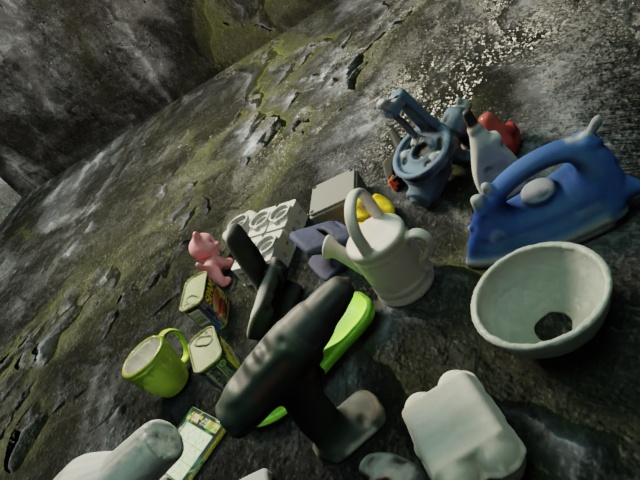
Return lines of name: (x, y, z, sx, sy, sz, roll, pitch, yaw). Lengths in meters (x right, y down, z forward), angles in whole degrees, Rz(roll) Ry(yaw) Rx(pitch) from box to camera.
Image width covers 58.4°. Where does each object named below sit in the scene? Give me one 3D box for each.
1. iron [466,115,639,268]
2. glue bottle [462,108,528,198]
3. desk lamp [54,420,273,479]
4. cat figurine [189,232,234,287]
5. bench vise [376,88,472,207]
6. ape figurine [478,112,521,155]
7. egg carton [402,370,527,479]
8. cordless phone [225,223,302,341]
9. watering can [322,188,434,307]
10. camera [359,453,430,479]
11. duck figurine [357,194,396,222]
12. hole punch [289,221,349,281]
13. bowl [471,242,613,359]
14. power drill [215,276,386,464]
iron: (0.301, -0.063, 0.805, 0.258, 0.142, 0.118, -28, 32, 15)
glue bottle: (0.267, -0.138, 0.911, 0.078, 0.173, 0.037, -27, 32, 16)
desk lamp: (-0.198, 0.321, 0.722, 0.203, 0.214, 0.117, -31, 31, 10)
cat figurine: (-0.250, 0.036, 1.255, 0.067, 0.118, 0.127, -28, 32, 14)
bench vise: (0.186, -0.198, 1.028, 0.121, 0.220, 0.208, -5, 43, 42)
ape figurine: (0.310, -0.188, 1.015, 0.077, 0.092, 0.076, -22, 34, 23)
egg carton: (0.157, 0.219, 0.642, 0.107, 0.070, 0.150, -35, 31, 4)
cordless phone: (-0.122, 0.072, 1.010, 0.094, 0.185, 0.147, -22, 34, 24)
watering can: (0.084, 0.008, 0.879, 0.172, 0.194, 0.101, -27, 32, 17)
camera: (0.035, 0.297, 0.629, 0.136, 0.101, 0.143, 4, 49, 48)
duck figurine: (0.091, -0.056, 1.064, 0.077, 0.086, 0.104, -11, 39, 36)
hole punch: (0.010, 0.004, 1.061, 0.101, 0.091, 0.108, -41, 31, -6)
bowl: (0.275, 0.084, 0.699, 0.167, 0.075, 0.167, -26, 32, 18)
power drill: (-0.007, 0.180, 0.724, 0.230, 0.209, 0.075, -40, 31, -5)
